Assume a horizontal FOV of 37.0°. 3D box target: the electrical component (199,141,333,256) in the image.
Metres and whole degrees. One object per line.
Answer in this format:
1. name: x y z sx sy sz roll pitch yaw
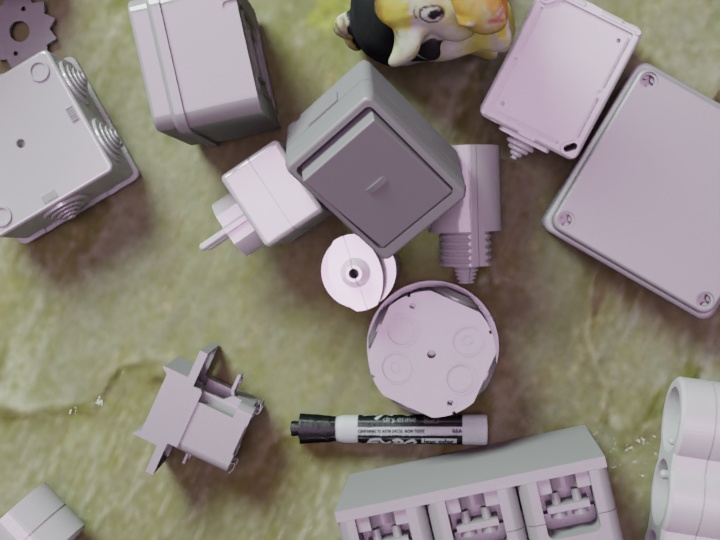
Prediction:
1. electrical component: -0.061 -0.033 0.629 0.076 0.083 0.047 -34 90 6

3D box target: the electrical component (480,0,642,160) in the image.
1. electrical component: 0.112 -0.108 0.626 0.062 0.061 0.096 27 102 2

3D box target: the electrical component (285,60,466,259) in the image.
1. electrical component: 0.013 -0.053 0.585 0.062 0.061 0.096 -39 115 19

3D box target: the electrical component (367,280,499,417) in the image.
1. electrical component: 0.043 0.047 0.640 0.080 0.051 0.080 0 93 5

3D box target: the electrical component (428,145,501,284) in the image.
1. electrical component: 0.062 -0.032 0.639 0.043 0.043 0.081 -2 93 5

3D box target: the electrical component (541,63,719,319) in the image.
1. electrical component: 0.178 -0.045 0.622 0.109 0.056 0.108 30 95 3

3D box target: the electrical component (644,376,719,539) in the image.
1. electrical component: 0.213 0.135 0.630 0.074 0.052 0.138 8 93 4

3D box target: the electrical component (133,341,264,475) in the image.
1. electrical component: -0.097 0.089 0.659 0.064 0.042 0.081 25 95 1

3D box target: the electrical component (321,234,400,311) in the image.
1. electrical component: 0.000 0.000 0.627 0.043 0.081 0.043 0 93 5

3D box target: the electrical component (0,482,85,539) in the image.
1. electrical component: -0.245 0.180 0.670 0.138 0.052 0.073 -44 89 5

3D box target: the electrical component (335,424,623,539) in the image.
1. electrical component: 0.069 0.143 0.623 0.150 0.089 0.061 -13 92 5

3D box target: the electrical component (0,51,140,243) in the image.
1. electrical component: -0.198 -0.075 0.655 0.100 0.048 0.099 -30 88 5

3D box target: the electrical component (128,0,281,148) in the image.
1. electrical component: -0.086 -0.115 0.612 0.057 0.113 0.078 -12 92 2
